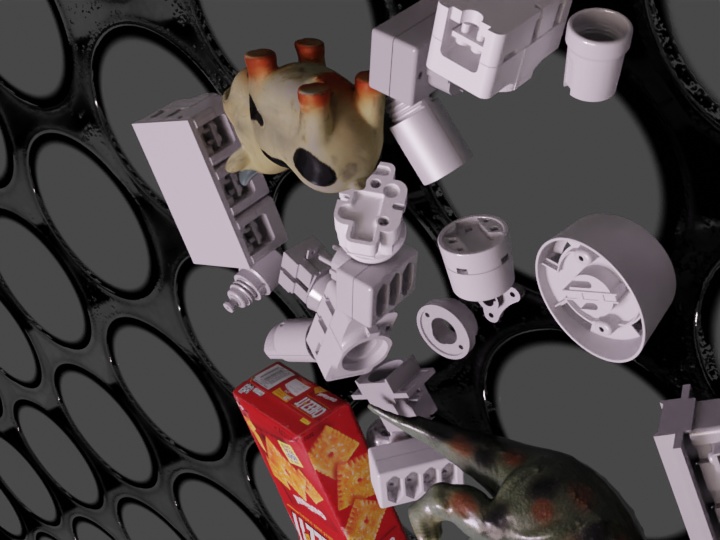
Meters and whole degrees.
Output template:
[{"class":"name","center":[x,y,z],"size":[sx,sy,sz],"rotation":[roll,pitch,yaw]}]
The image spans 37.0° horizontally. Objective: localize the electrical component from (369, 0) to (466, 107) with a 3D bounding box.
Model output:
[{"class":"electrical component","center":[0.056,-0.144,0.741],"size":[0.077,0.066,0.047],"rotation":[30,139,26]}]

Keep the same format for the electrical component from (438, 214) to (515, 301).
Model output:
[{"class":"electrical component","center":[0.092,-0.009,0.831],"size":[0.055,0.055,0.047],"rotation":[15,135,39]}]

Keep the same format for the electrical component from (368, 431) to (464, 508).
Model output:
[{"class":"electrical component","center":[0.049,0.176,1.027],"size":[0.075,0.083,0.047],"rotation":[-113,14,-52]}]

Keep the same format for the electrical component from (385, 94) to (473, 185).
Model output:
[{"class":"electrical component","center":[0.045,-0.109,0.803],"size":[0.043,0.043,0.081],"rotation":[-21,104,53]}]

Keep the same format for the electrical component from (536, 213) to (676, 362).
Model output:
[{"class":"electrical component","center":[0.170,0.012,0.755],"size":[0.099,0.064,0.099],"rotation":[28,138,29]}]

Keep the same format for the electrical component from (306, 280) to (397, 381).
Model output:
[{"class":"electrical component","center":[-0.007,0.056,0.973],"size":[0.055,0.050,0.089],"rotation":[61,146,33]}]

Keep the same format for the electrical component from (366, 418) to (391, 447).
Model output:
[{"class":"electrical component","center":[0.022,0.178,1.083],"size":[0.035,0.035,0.061],"rotation":[34,142,22]}]

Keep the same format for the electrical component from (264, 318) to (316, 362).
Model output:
[{"class":"electrical component","center":[-0.063,0.070,1.073],"size":[0.081,0.043,0.043],"rotation":[-5,117,49]}]

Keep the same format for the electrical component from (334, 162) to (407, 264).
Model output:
[{"class":"electrical component","center":[0.009,-0.041,0.880],"size":[0.058,0.078,0.057],"rotation":[10,153,7]}]

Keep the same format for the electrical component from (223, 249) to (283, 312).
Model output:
[{"class":"electrical component","center":[-0.102,0.010,1.040],"size":[0.040,0.078,0.040],"rotation":[33,155,18]}]

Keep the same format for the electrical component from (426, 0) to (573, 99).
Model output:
[{"class":"electrical component","center":[0.089,-0.151,0.680],"size":[0.050,0.089,0.055],"rotation":[34,141,22]}]

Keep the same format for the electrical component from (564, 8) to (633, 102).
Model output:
[{"class":"electrical component","center":[0.148,-0.134,0.675],"size":[0.040,0.040,0.046],"rotation":[30,145,26]}]

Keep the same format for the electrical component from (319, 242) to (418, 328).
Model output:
[{"class":"electrical component","center":[0.000,0.000,0.926],"size":[0.077,0.066,0.047],"rotation":[29,139,27]}]

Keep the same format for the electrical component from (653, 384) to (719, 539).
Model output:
[{"class":"electrical component","center":[0.263,0.152,0.776],"size":[0.063,0.078,0.121],"rotation":[-13,112,28]}]

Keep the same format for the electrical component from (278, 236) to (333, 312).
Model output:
[{"class":"electrical component","center":[-0.042,0.007,0.996],"size":[0.055,0.048,0.066],"rotation":[43,144,23]}]

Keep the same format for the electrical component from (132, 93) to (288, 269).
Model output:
[{"class":"electrical component","center":[-0.136,-0.083,1.003],"size":[0.089,0.062,0.150],"rotation":[5,124,45]}]

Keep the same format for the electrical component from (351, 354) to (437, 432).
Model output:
[{"class":"electrical component","center":[0.037,0.117,1.009],"size":[0.081,0.042,0.063],"rotation":[-10,114,51]}]
